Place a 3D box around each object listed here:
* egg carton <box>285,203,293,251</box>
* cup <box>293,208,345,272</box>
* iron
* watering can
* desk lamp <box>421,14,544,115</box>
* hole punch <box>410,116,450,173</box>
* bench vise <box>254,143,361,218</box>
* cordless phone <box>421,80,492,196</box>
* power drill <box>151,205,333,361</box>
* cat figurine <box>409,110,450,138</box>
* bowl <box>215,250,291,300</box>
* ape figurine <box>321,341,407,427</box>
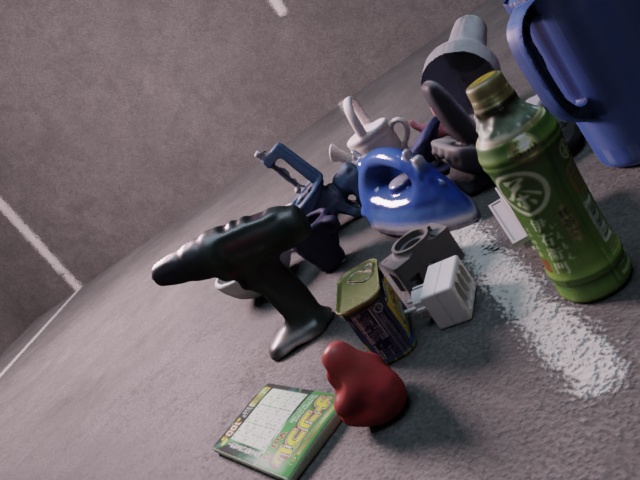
[{"bbox_3d":[-0.062,-0.032,1.260,0.107,0.069,0.150,-19,24,45],"label":"egg carton"},{"bbox_3d":[0.009,0.003,0.971,0.117,0.095,0.092,-17,25,48],"label":"cup"},{"bbox_3d":[0.135,-0.092,0.895,0.119,0.141,0.257,-41,17,-15],"label":"iron"},{"bbox_3d":[0.099,-0.209,1.198,0.173,0.194,0.101,-35,17,5],"label":"watering can"},{"bbox_3d":[0.272,-0.259,0.954,0.117,0.214,0.203,-21,22,41],"label":"desk lamp"},{"bbox_3d":[0.195,-0.167,1.072,0.100,0.091,0.109,-22,22,40],"label":"hole punch"},{"bbox_3d":[-0.014,-0.120,1.136,0.207,0.220,0.121,-39,17,-8],"label":"bench vise"},{"bbox_3d":[0.210,-0.174,0.893,0.094,0.185,0.147,-36,16,0],"label":"cordless phone"},{"bbox_3d":[-0.091,0.062,0.808,0.229,0.209,0.075,-33,17,9],"label":"power drill"},{"bbox_3d":[0.244,-0.254,1.166,0.127,0.118,0.067,-33,17,12],"label":"cat figurine"},{"bbox_3d":[-0.115,0.061,1.099,0.167,0.075,0.167,-33,17,12],"label":"bowl"},{"bbox_3d":[0.036,0.135,0.560,0.078,0.092,0.076,-45,19,-28],"label":"ape figurine"}]
